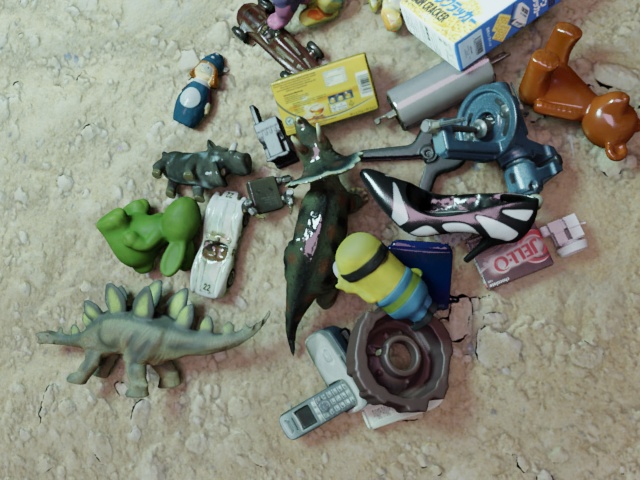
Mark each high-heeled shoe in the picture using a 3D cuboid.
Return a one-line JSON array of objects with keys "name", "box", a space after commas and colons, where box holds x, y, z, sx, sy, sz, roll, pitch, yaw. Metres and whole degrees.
[{"name": "high-heeled shoe", "box": [0.190, -0.066, 0.792, 0.249, 0.086, 0.145, 36, 120, -4]}]

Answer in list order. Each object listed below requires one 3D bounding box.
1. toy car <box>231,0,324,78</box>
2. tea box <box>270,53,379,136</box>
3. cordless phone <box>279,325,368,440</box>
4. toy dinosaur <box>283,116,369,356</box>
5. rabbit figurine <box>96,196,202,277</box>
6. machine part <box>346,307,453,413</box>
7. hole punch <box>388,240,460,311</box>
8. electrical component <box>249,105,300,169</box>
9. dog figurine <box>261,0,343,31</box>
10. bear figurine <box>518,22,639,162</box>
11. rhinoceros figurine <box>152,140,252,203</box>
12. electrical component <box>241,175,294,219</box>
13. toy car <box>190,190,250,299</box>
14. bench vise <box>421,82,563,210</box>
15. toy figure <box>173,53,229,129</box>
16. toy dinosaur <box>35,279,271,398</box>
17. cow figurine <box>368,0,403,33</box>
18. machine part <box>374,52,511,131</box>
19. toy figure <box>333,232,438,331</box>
[{"name": "toy car", "box": [-0.079, -0.365, 0.991, 0.089, 0.053, 0.202, -44, 77, 3]}, {"name": "tea box", "box": [0.010, -0.254, 0.937, 0.170, 0.068, 0.098, -12, 110, 12]}, {"name": "cordless phone", "box": [-0.007, 0.243, 0.913, 0.184, 0.088, 0.146, -34, 80, 12]}, {"name": "toy dinosaur", "box": [-0.008, 0.002, 0.875, 0.131, 0.192, 0.404, 8, 86, 15]}, {"name": "rabbit figurine", "box": [-0.289, -0.011, 0.971, 0.170, 0.121, 0.159, -20, 92, 18]}, {"name": "machine part", "box": [0.125, 0.186, 0.855, 0.179, 0.056, 0.179, 8, 65, -17]}, {"name": "hole punch", "box": [0.162, 0.059, 0.886, 0.142, 0.092, 0.115, 3, 90, 9]}, {"name": "electrical component", "box": [-0.084, -0.192, 0.968, 0.048, 0.074, 0.119, -21, 79, 11]}, {"name": "dog figurine", "box": [-0.041, -0.458, 0.882, 0.192, 0.219, 0.108, -13, 74, -9]}, {"name": "bear figurine", "box": [0.413, -0.222, 0.830, 0.196, 0.131, 0.120, 36, 67, 19]}, {"name": "rhinoceros figurine", "box": [-0.214, -0.130, 0.985, 0.191, 0.073, 0.112, 2, 48, 25]}, {"name": "electrical component", "box": [-0.092, -0.075, 0.959, 0.102, 0.045, 0.078, -9, 88, -19]}, {"name": "toy car", "box": [-0.183, 0.007, 0.982, 0.074, 0.056, 0.201, 13, 89, 14]}, {"name": "bench vise", "box": [0.255, -0.143, 0.822, 0.240, 0.129, 0.223, -2, 83, -32]}, {"name": "toy figure", "box": [-0.225, -0.287, 1.017, 0.064, 0.058, 0.154, 26, 90, -25]}, {"name": "toy dinosaur", "box": [-0.310, 0.174, 0.961, 0.472, 0.105, 0.198, 2, 93, 14]}, {"name": "cow figurine", "box": [0.124, -0.451, 0.945, 0.098, 0.068, 0.167, -25, 82, 4]}, {"name": "machine part", "box": [0.202, -0.255, 0.905, 0.243, 0.079, 0.079, -27, 80, 10]}, {"name": "toy figure", "box": [0.103, 0.060, 0.818, 0.180, 0.082, 0.089, 38, 123, -3]}]
